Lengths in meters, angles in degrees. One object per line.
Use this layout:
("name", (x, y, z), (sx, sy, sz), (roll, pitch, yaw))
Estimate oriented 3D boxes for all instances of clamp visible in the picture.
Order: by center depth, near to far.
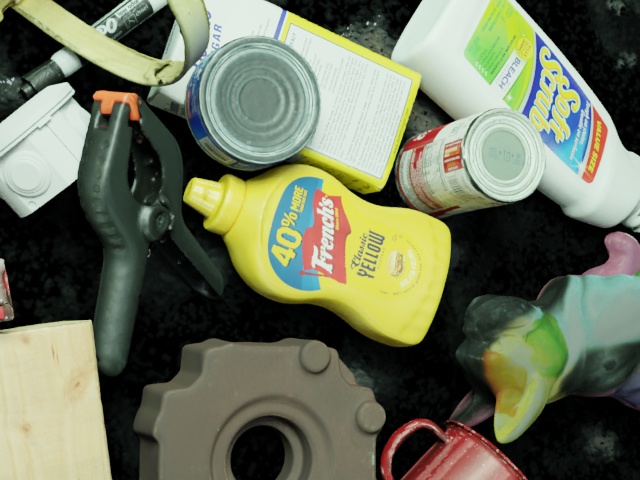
("clamp", (-0.105, -0.012, 0.668), (0.120, 0.039, 0.171), (-32, 127, -58))

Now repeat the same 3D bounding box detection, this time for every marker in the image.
("marker", (-0.150, -0.133, 0.711), (0.121, 0.020, 0.020), (-43, 102, -21))

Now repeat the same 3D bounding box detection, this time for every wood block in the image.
("wood block", (-0.176, 0.156, 0.636), (0.090, 0.091, 0.206), (-7, 88, -24))

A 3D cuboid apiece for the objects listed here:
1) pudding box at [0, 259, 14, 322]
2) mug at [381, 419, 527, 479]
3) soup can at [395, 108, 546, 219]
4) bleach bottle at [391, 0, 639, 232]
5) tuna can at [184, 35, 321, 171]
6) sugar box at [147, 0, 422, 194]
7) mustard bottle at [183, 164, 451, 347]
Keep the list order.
("pudding box", (-0.230, 0.035, 0.610), (0.089, 0.114, 0.039), (-12, 93, -24))
("mug", (0.088, 0.179, 0.749), (0.081, 0.093, 0.117), (-43, 103, -16))
("soup can", (0.106, -0.053, 0.769), (0.068, 0.102, 0.068), (2, 84, -23))
("bleach bottle", (0.175, -0.097, 0.826), (0.250, 0.068, 0.102), (38, 68, -19))
("tuna can", (-0.043, -0.089, 0.697), (0.086, 0.034, 0.086), (1, 88, -21))
("sugar box", (-0.023, -0.106, 0.750), (0.176, 0.048, 0.093), (22, 78, -17))
("mustard bottle", (-0.005, 0.001, 0.741), (0.191, 0.058, 0.096), (22, 75, -20))
